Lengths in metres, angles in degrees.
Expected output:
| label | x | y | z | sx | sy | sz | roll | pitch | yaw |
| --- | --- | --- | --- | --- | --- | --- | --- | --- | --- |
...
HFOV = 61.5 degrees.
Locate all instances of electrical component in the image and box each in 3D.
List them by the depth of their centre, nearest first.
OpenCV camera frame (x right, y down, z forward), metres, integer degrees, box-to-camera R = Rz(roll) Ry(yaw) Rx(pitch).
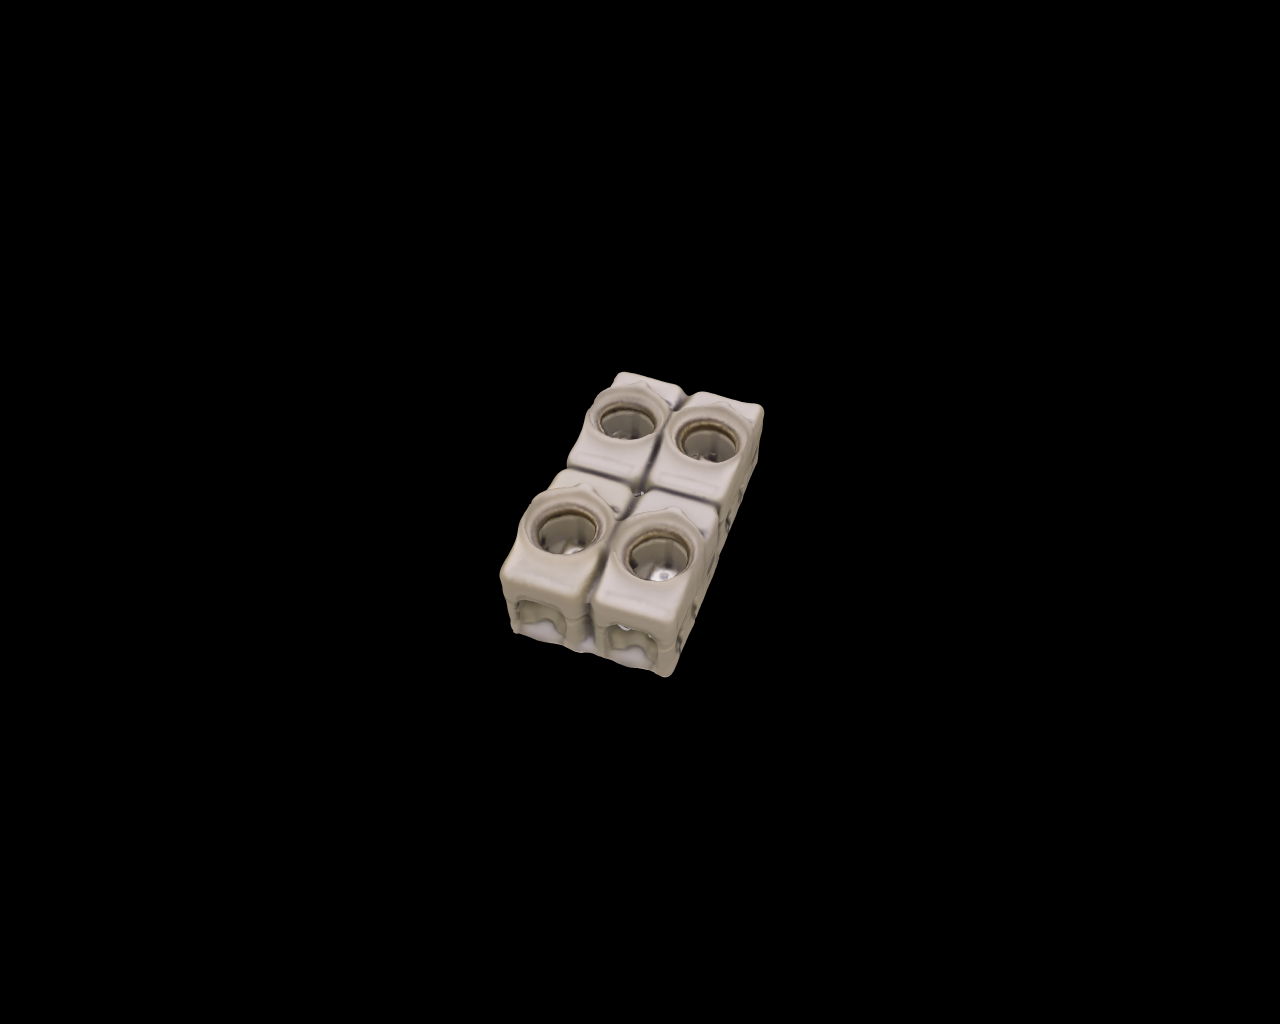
| label | x | y | z | sx | sy | sz | roll | pitch | yaw |
| --- | --- | --- | --- | --- | --- | --- | --- | --- | --- |
| electrical component | 0.001 | -0.003 | 0.650 | 0.105 | 0.186 | 0.060 | 16 | -39 | 13 |
